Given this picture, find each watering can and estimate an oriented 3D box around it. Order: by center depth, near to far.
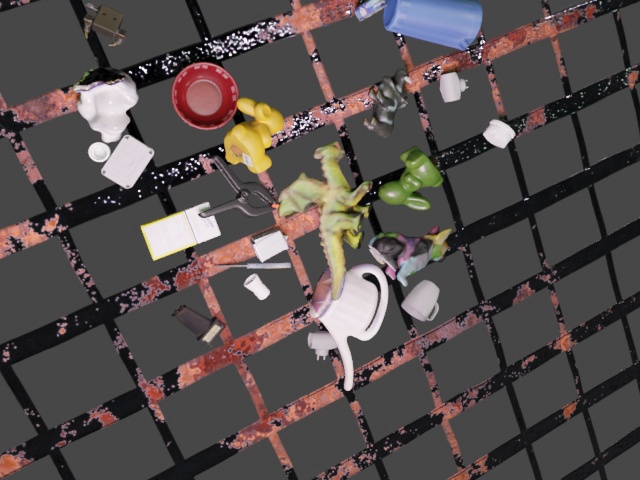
[{"bbox_3d":[0.069,0.216,1.414,0.223,0.103,0.352,28,73,-20],"label":"watering can"}]

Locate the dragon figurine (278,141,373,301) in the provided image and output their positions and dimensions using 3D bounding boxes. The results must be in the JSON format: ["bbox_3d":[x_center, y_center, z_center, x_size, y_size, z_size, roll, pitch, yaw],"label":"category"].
[{"bbox_3d":[0.004,-0.069,1.367,0.243,0.121,0.412,18,84,11],"label":"dragon figurine"}]

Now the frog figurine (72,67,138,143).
[{"bbox_3d":[-0.490,-0.315,1.202,0.138,0.125,0.155,-28,142,-20],"label":"frog figurine"}]
